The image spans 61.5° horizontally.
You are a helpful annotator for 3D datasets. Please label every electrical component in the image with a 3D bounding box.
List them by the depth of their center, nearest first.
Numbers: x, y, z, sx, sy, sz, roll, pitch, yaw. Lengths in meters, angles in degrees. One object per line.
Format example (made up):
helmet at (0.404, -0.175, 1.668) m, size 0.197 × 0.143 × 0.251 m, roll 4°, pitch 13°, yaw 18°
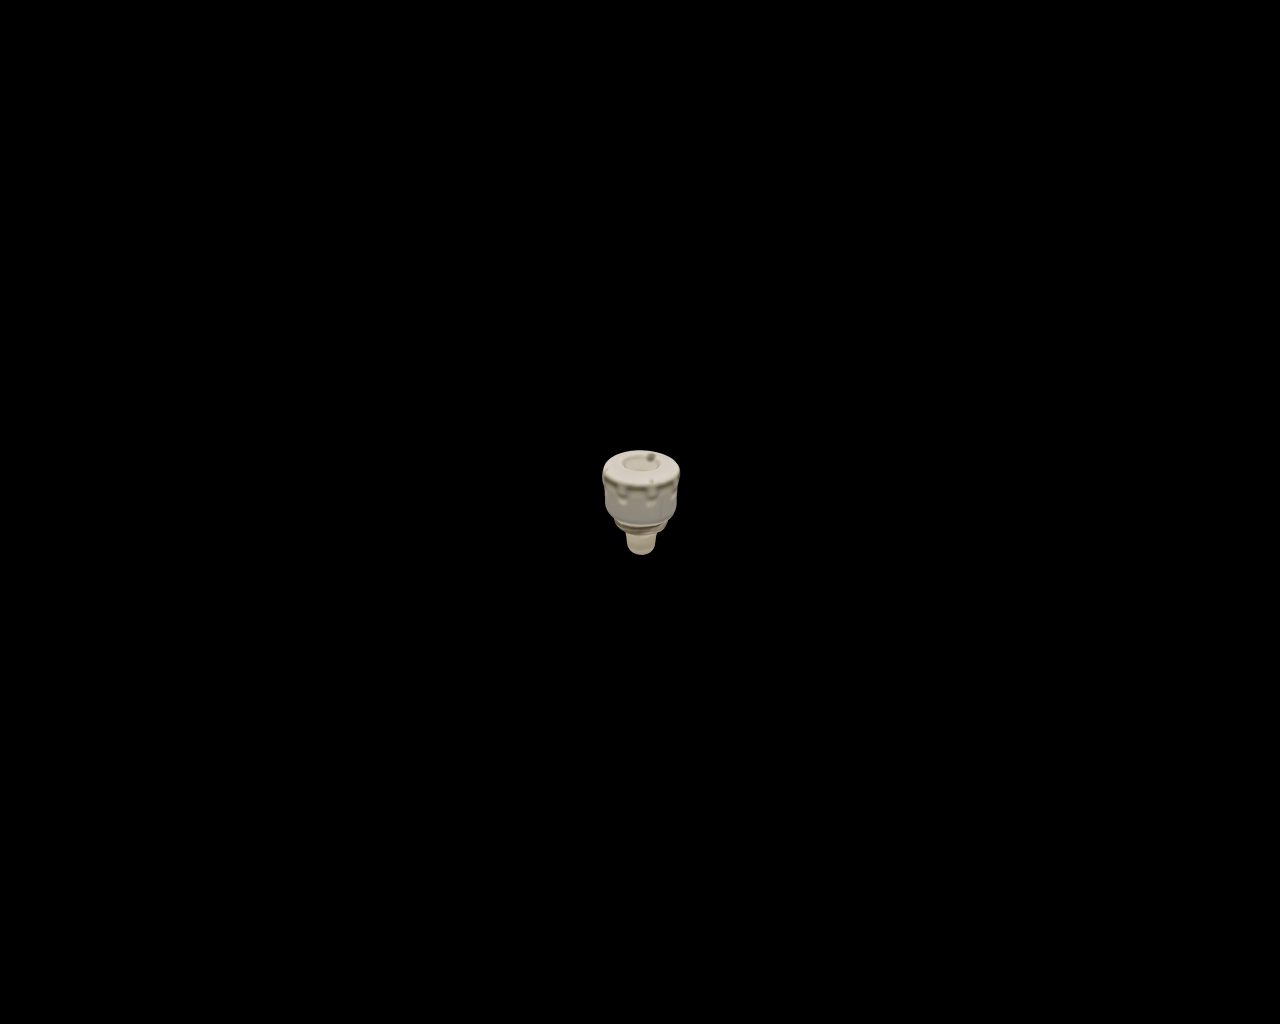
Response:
electrical component at (0.001, -0.003, 0.650) m, size 0.048 × 0.062 × 0.048 m, roll 0°, pitch 27°, yaw 0°
